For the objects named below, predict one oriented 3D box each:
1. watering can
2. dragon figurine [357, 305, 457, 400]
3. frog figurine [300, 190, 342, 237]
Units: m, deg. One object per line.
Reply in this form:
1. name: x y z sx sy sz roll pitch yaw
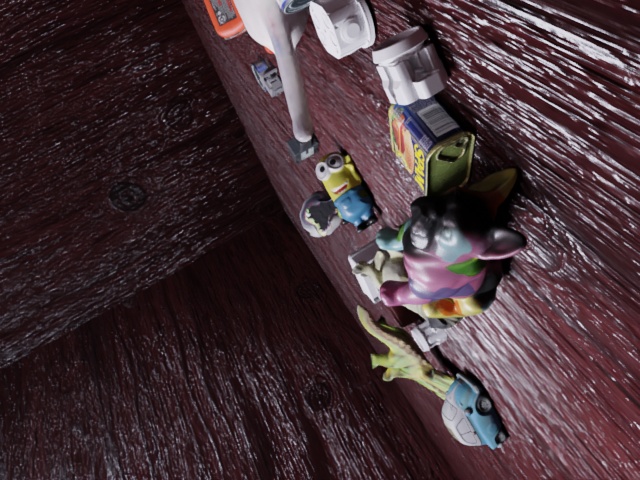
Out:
1. watering can: -0.065 -0.326 0.722 0.220 0.104 0.354 68 -173 -63
2. dragon figurine: 0.238 0.287 1.220 0.244 0.124 0.402 17 157 34
3. frog figurine: 0.005 -0.077 1.532 0.159 0.123 0.137 -33 -53 -87
